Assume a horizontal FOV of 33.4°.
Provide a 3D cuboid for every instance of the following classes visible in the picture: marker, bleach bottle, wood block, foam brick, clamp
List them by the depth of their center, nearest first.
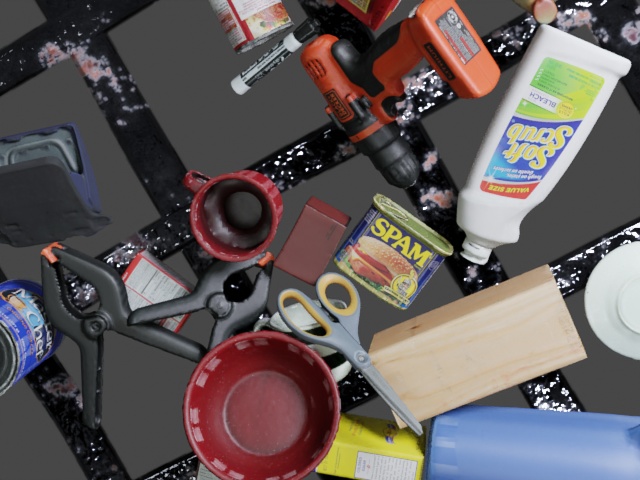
[{"bbox_3d":[0.217,-0.088,1.100,0.102,0.068,0.251,24,105,2],"label":"bleach bottle"},{"bbox_3d":[-0.046,-0.193,1.118,0.121,0.020,0.020,-35,95,29],"label":"marker"},{"bbox_3d":[0.165,0.111,1.130,0.206,0.090,0.090,-23,96,12],"label":"wood block"},{"bbox_3d":[-0.008,0.001,1.151,0.053,0.051,0.078,29,104,0],"label":"foam brick"},{"bbox_3d":[-0.121,0.070,1.153,0.120,0.039,0.171,39,74,-11],"label":"clamp"},{"bbox_3d":[-0.246,0.100,1.176,0.165,0.036,0.210,-38,97,11],"label":"clamp"}]

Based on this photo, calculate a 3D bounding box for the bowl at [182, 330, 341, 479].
[{"bbox_3d":[-0.058,0.177,1.105,0.162,0.055,0.162,-1,77,2],"label":"bowl"}]

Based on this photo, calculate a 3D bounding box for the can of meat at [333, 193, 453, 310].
[{"bbox_3d":[0.077,0.014,1.141,0.102,0.057,0.084,36,106,0],"label":"can of meat"}]

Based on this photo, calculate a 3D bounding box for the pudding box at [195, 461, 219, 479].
[{"bbox_3d":[-0.097,0.275,1.224,0.090,0.039,0.113,14,100,5],"label":"pudding box"}]

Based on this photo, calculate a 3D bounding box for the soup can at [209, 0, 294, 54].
[{"bbox_3d":[-0.080,-0.252,1.102,0.068,0.068,0.102,-26,97,11],"label":"soup can"}]

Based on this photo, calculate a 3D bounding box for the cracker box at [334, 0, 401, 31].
[{"bbox_3d":[0.008,-0.320,1.027,0.213,0.164,0.072,37,68,-1],"label":"cracker box"}]

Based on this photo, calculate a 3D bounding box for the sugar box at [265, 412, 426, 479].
[{"bbox_3d":[0.026,0.223,1.169,0.176,0.093,0.048,11,102,5],"label":"sugar box"}]

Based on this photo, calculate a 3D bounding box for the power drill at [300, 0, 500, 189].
[{"bbox_3d":[0.085,-0.147,1.063,0.188,0.057,0.184,-23,109,48],"label":"power drill"}]

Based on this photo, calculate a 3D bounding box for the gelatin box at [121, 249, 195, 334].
[{"bbox_3d":[-0.185,0.065,1.199,0.089,0.030,0.073,36,102,-1],"label":"gelatin box"}]

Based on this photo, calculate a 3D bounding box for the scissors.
[{"bbox_3d":[0.046,0.106,1.096,0.202,0.096,0.016,36,147,11],"label":"scissors"}]

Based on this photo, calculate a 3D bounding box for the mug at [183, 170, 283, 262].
[{"bbox_3d":[-0.095,-0.037,1.140,0.117,0.081,0.093,32,103,0],"label":"mug"}]

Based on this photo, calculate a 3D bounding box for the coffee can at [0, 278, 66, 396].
[{"bbox_3d":[-0.351,0.107,1.171,0.103,0.140,0.103,1,101,7],"label":"coffee can"}]

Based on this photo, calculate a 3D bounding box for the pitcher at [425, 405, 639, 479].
[{"bbox_3d":[0.237,0.249,1.137,0.243,0.145,0.149,5,86,10],"label":"pitcher"}]
